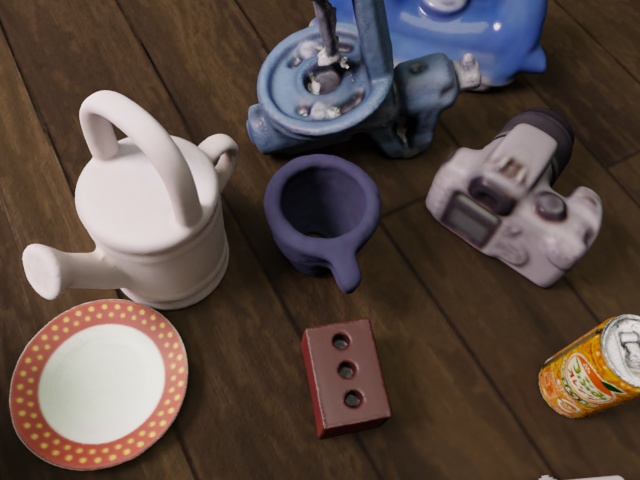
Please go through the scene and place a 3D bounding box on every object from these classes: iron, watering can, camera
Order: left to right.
[{"bbox_3d":[-0.126,-0.023,0.416,0.101,0.194,0.173,18,62,5],"label":"watering can"},{"bbox_3d":[0.120,-0.251,0.591,0.258,0.141,0.118,7,62,-2],"label":"iron"},{"bbox_3d":[0.192,-0.055,0.516,0.143,0.101,0.137,36,65,13],"label":"camera"}]

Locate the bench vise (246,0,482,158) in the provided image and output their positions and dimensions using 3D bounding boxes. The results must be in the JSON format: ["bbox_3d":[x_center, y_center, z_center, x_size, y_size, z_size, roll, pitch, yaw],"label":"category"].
[{"bbox_3d":[0.038,-0.163,0.491,0.208,0.220,0.121,-22,66,-16],"label":"bench vise"}]

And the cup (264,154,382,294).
[{"bbox_3d":[0.004,0.002,0.471,0.092,0.095,0.117,-15,64,-13],"label":"cup"}]
